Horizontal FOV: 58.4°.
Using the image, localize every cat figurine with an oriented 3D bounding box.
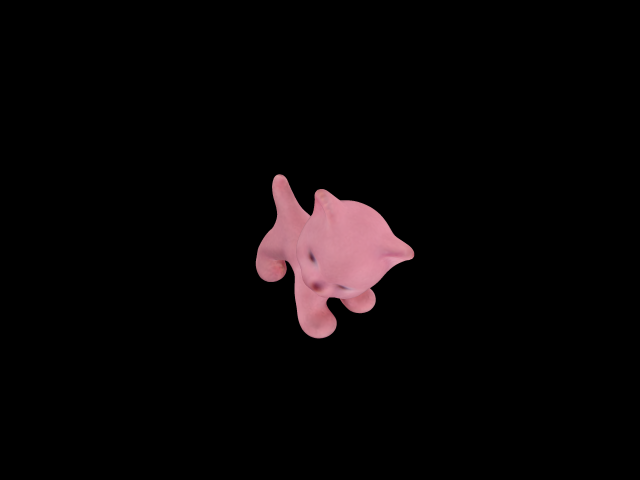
[{"bbox_3d":[0.004,0.001,0.400,0.067,0.118,0.127,-26,49,-25],"label":"cat figurine"}]
